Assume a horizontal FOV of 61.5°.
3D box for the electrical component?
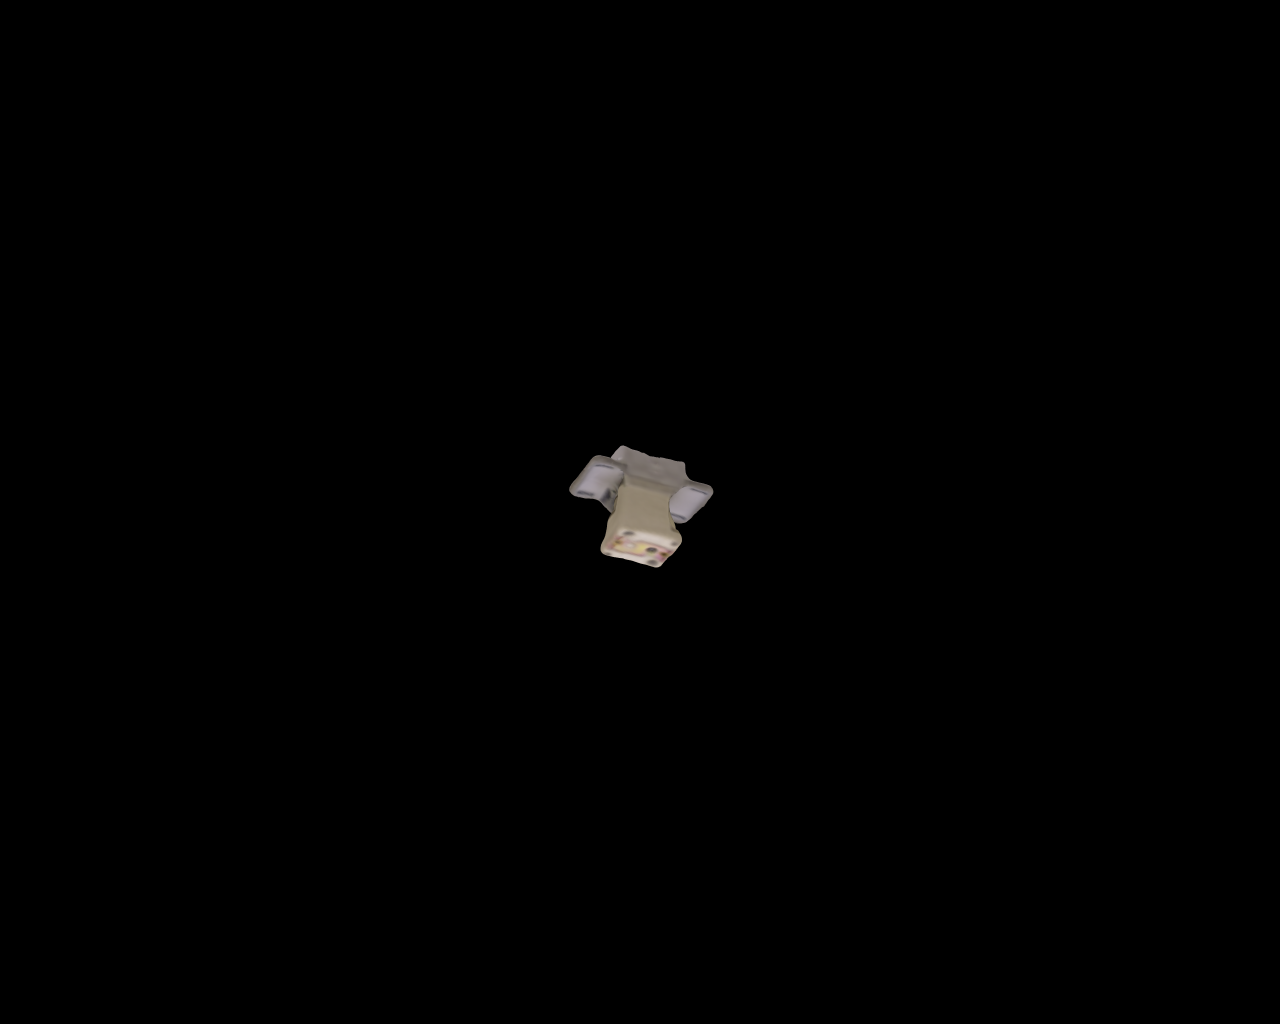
[{"bbox_3d":[0.001,-0.003,0.650,0.081,0.064,0.042,14,-36,-20],"label":"electrical component"}]
